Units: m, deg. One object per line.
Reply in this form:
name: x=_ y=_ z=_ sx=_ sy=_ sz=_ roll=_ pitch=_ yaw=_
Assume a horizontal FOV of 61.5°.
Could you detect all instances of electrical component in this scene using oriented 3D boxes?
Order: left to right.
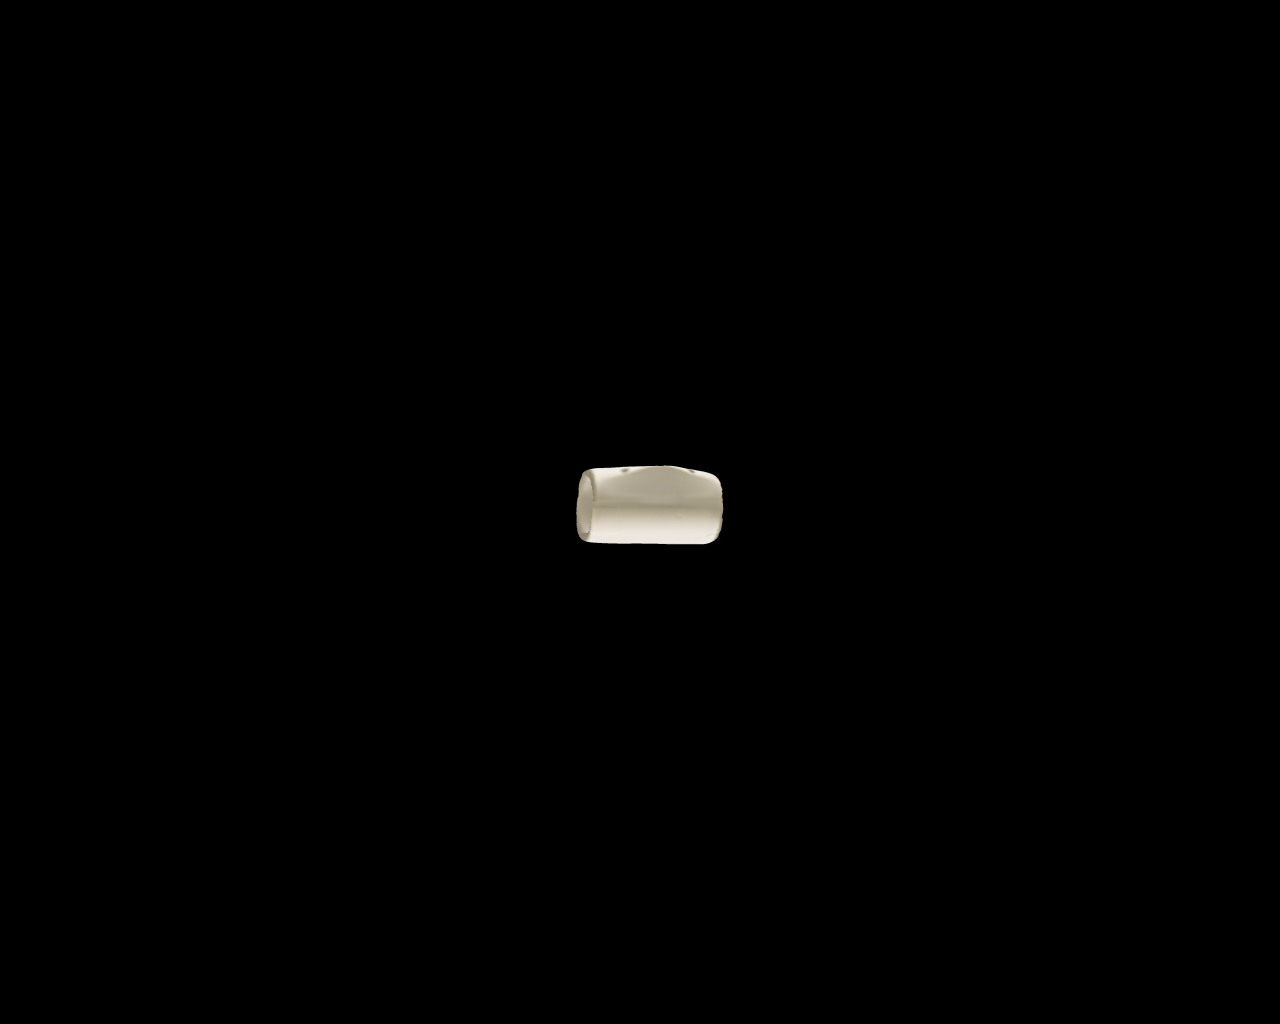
electrical component: x=0.001 y=-0.003 z=0.650 sx=0.077 sy=0.043 sz=0.079 roll=1 pitch=-3 yaw=-15
